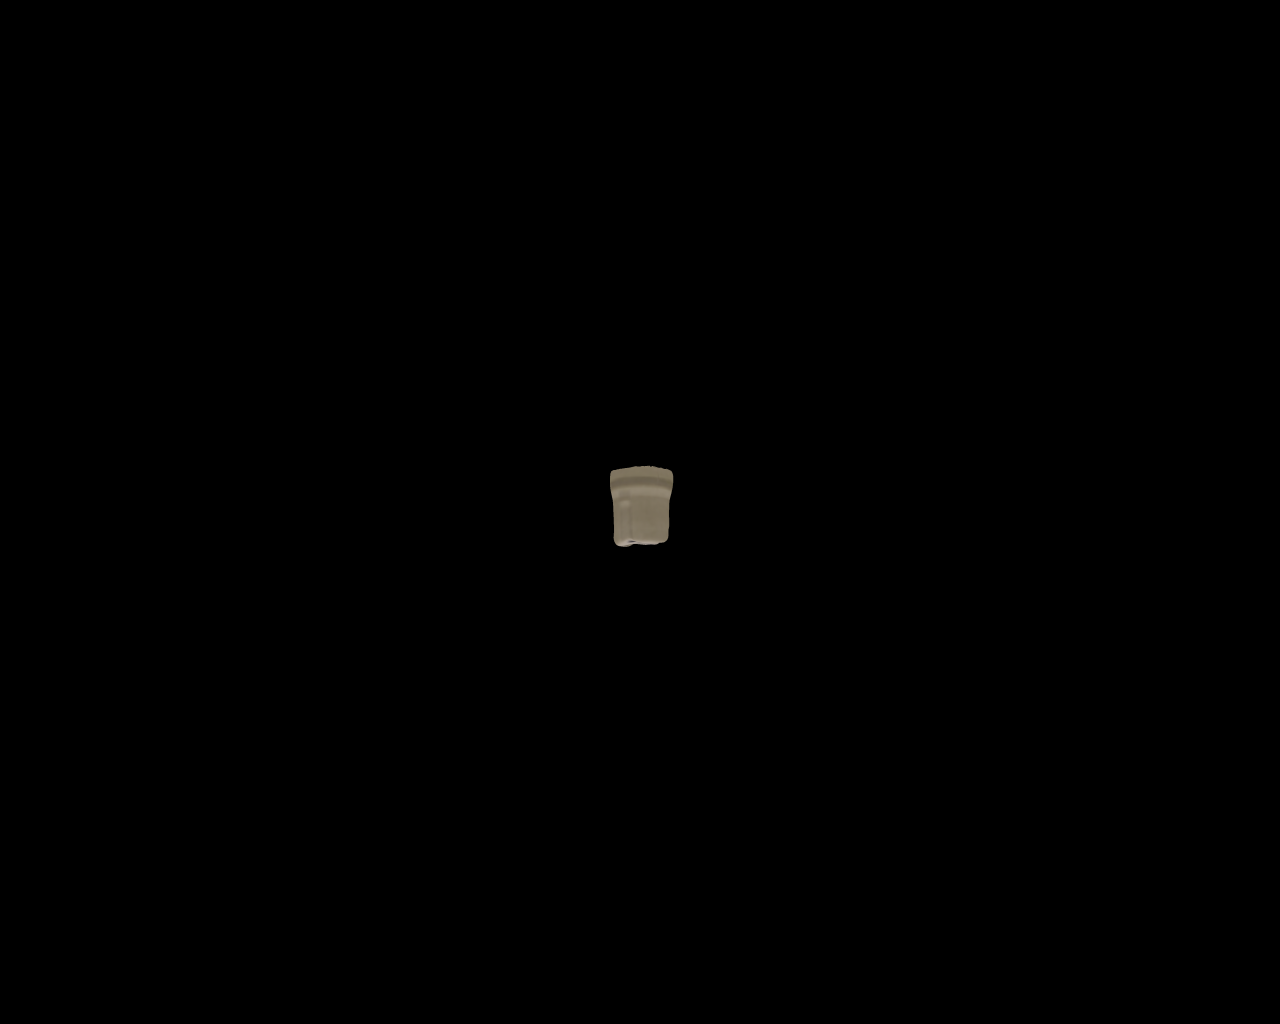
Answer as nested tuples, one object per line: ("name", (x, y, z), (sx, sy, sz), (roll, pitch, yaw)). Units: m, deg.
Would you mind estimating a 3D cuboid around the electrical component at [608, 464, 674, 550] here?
("electrical component", (0.001, -0.003, 0.650), (0.040, 0.046, 0.040), (0, -11, 0))
